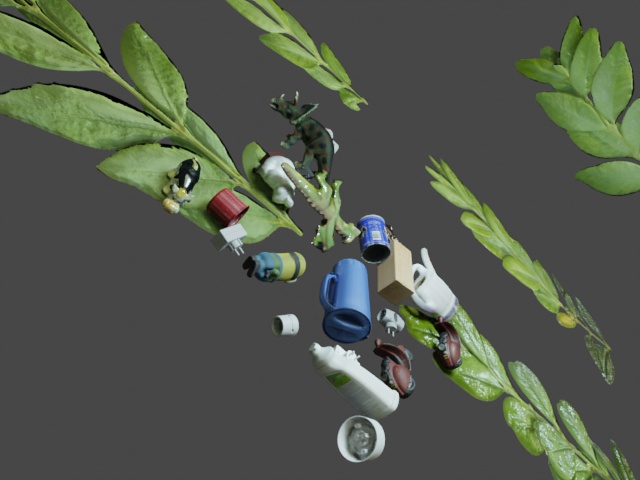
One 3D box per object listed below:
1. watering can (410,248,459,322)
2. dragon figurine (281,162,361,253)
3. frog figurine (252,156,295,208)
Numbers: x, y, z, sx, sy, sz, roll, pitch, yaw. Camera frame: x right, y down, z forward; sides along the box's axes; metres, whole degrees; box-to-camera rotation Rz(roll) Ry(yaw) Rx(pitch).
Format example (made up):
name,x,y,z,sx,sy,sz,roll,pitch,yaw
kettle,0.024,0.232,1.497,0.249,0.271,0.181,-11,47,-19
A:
name,x,y,z,sx,sy,sz,roll,pitch,yaw
watering can,0.411,0.167,1.879,0.224,0.102,0.354,47,32,-4
dragon figurine,0.005,-0.083,1.640,0.408,0.121,0.246,18,60,-52
frog figurine,-0.121,-0.185,1.625,0.162,0.122,0.135,55,11,33
